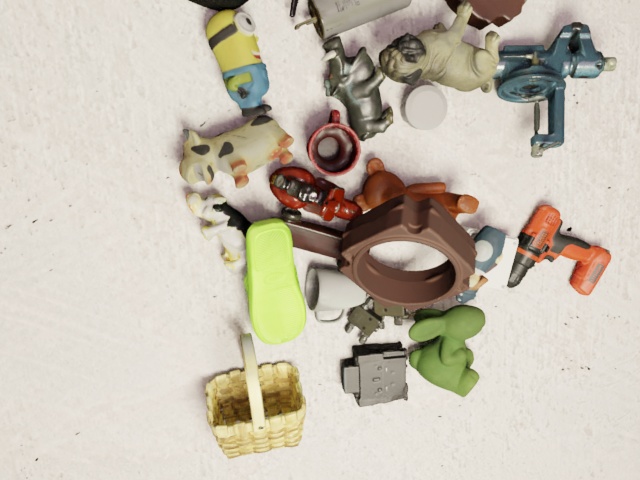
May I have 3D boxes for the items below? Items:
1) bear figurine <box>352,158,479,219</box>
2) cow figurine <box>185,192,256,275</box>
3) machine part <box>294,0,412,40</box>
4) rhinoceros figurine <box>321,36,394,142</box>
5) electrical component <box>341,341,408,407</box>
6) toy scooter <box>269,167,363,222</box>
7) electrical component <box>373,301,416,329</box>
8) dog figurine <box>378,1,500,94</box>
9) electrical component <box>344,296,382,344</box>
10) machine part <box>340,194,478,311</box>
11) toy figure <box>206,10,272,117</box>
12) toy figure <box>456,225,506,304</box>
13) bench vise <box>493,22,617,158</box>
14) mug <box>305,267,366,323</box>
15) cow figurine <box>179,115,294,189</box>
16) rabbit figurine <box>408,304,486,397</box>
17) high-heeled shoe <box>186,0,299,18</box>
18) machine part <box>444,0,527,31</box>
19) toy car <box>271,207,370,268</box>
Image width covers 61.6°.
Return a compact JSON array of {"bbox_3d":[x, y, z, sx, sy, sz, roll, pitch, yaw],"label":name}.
[{"bbox_3d":[0.170,-0.068,0.996,0.196,0.132,0.120,22,99,-18],"label":"bear figurine"},{"bbox_3d":[-0.169,-0.029,0.981,0.098,0.068,0.167,-33,107,-7],"label":"cow figurine"},{"bbox_3d":[0.069,-0.415,0.936,0.243,0.079,0.079,-22,103,-5],"label":"machine part"},{"bbox_3d":[0.066,-0.273,0.966,0.112,0.073,0.190,-17,113,18],"label":"rhinoceros figurine"},{"bbox_3d":[0.110,0.271,1.088,0.134,0.058,0.114,-5,100,-8],"label":"electrical component"},{"bbox_3d":[-0.010,-0.077,0.947,0.184,0.135,0.075,23,97,2],"label":"toy scooter"},{"bbox_3d":[0.148,0.125,1.074,0.078,0.045,0.102,-7,101,22],"label":"electrical component"},{"bbox_3d":[0.207,-0.294,0.929,0.190,0.121,0.172,-42,87,-23],"label":"dog figurine"},{"bbox_3d":[0.091,0.158,1.065,0.063,0.021,0.094,36,110,10],"label":"electrical component"},{"bbox_3d":[0.151,0.030,0.935,0.201,0.087,0.200,-28,124,36],"label":"machine part"},{"bbox_3d":[-0.138,-0.303,0.927,0.089,0.082,0.180,-14,105,-8],"label":"toy figure"},{"bbox_3d":[0.295,0.048,1.013,0.057,0.064,0.154,24,93,-35],"label":"toy figure"},{"bbox_3d":[0.425,-0.268,0.988,0.224,0.129,0.240,4,83,-2],"label":"bench vise"},{"bbox_3d":[0.033,0.107,1.033,0.107,0.081,0.109,1,95,-19],"label":"mug"},{"bbox_3d":[-0.156,-0.158,0.941,0.195,0.085,0.127,-30,64,-14],"label":"cow figurine"},{"bbox_3d":[0.256,0.193,1.067,0.159,0.121,0.170,23,113,9],"label":"rabbit figurine"},{"bbox_3d":[-0.126,-0.460,0.900,0.249,0.086,0.145,5,96,-14],"label":"high-heeled shoe"},{"bbox_3d":[0.310,-0.476,0.973,0.179,0.056,0.179,-1,101,-7],"label":"machine part"},{"bbox_3d":[-0.002,-0.003,1.019,0.202,0.053,0.089,15,118,-10],"label":"toy car"}]
